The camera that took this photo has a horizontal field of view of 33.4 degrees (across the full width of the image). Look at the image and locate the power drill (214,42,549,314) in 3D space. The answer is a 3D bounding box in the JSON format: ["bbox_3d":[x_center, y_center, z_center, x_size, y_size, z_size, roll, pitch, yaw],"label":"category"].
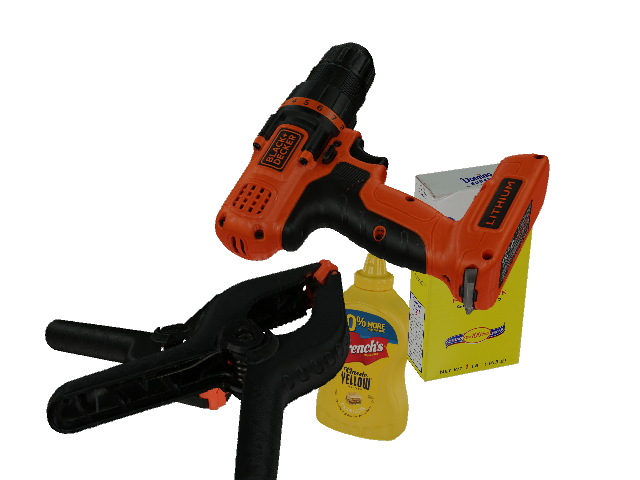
[{"bbox_3d":[0.048,-0.043,0.696,0.188,0.184,0.057,19,-29,20],"label":"power drill"}]

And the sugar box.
[{"bbox_3d":[0.124,0.027,0.885,0.093,0.176,0.048,-9,31,-16],"label":"sugar box"}]

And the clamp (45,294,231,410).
[{"bbox_3d":[-0.109,0.084,0.846,0.164,0.036,0.210,-11,16,-30],"label":"clamp"}]

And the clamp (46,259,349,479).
[{"bbox_3d":[-0.032,0.067,0.520,0.120,0.039,0.171,32,47,28],"label":"clamp"}]

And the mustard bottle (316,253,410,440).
[{"bbox_3d":[0.050,0.107,1.113,0.096,0.192,0.058,11,15,25],"label":"mustard bottle"}]
